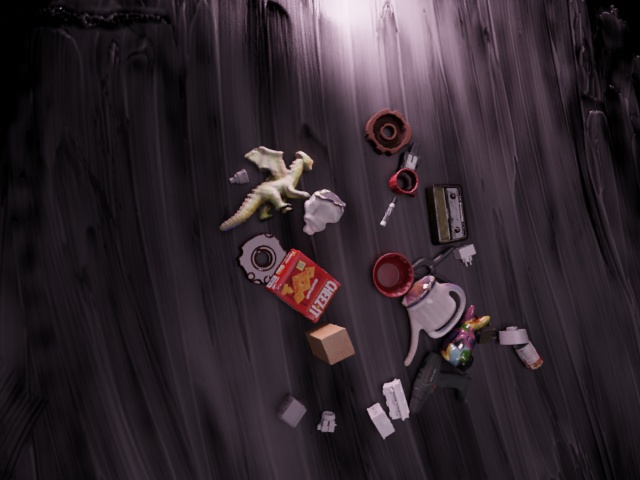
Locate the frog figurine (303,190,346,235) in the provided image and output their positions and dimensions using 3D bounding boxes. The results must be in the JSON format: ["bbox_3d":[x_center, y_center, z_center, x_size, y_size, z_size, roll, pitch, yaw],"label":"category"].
[{"bbox_3d":[0.006,-0.092,1.833,0.137,0.125,0.157,16,117,-22],"label":"frog figurine"}]

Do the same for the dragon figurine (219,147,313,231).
[{"bbox_3d":[-0.186,-0.199,1.770,0.413,0.121,0.244,-20,84,-26],"label":"dragon figurine"}]

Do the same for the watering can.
[{"bbox_3d":[0.382,0.279,1.883,0.349,0.104,0.223,-44,103,-8],"label":"watering can"}]
